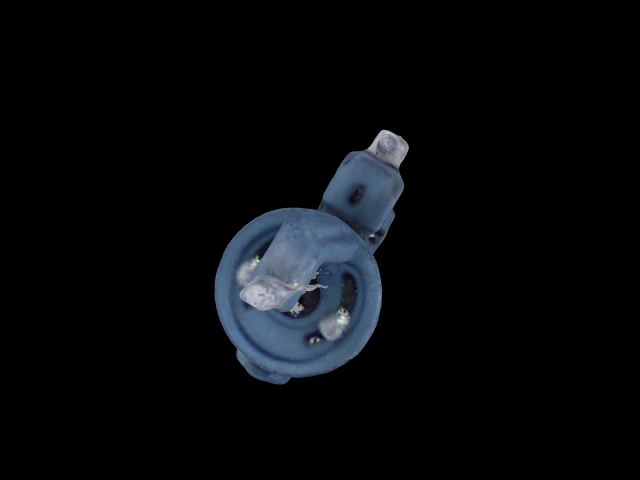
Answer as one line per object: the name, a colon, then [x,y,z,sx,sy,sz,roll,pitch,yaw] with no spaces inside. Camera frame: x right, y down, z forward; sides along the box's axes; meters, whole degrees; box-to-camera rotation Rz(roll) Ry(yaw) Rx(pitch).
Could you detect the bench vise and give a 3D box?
bench vise: [-0.008,-0.002,0.401,0.121,0.220,0.207,13,77,4]
